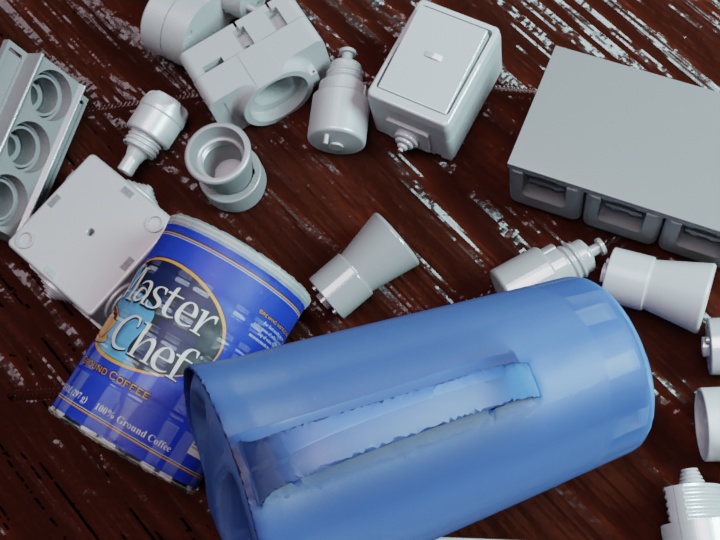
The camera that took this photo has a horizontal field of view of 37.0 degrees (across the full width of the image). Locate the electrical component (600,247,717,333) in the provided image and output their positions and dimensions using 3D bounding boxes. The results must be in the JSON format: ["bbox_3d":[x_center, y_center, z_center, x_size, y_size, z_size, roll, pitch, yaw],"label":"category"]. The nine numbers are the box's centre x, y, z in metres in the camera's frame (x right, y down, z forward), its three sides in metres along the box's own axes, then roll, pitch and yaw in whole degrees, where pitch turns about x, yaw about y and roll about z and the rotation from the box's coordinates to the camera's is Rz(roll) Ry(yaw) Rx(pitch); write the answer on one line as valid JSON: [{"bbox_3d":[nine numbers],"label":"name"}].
[{"bbox_3d":[0.182,0.010,0.666,0.065,0.044,0.044,15,74,18],"label":"electrical component"}]

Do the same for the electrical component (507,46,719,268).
[{"bbox_3d":[0.180,-0.070,0.682,0.150,0.061,0.089,20,75,15],"label":"electrical component"}]

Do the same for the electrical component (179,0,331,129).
[{"bbox_3d":[-0.069,-0.139,0.750,0.089,0.050,0.055,-31,69,-3],"label":"electrical component"}]

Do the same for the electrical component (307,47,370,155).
[{"bbox_3d":[-0.013,-0.116,0.739,0.040,0.040,0.078,3,71,10],"label":"electrical component"}]

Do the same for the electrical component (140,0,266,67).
[{"bbox_3d":[-0.091,-0.203,0.775,0.074,0.052,0.138,26,77,16],"label":"electrical component"}]

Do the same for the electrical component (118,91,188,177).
[{"bbox_3d":[-0.149,-0.094,0.755,0.035,0.035,0.061,28,80,16],"label":"electrical component"}]

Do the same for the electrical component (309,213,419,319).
[{"bbox_3d":[0.000,0.000,0.697,0.065,0.044,0.044,-41,70,-1],"label":"electrical component"}]

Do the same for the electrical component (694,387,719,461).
[{"bbox_3d":[0.239,0.106,0.622,0.077,0.043,0.079,-3,71,7],"label":"electrical component"}]

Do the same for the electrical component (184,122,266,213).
[{"bbox_3d":[-0.089,-0.068,0.725,0.045,0.055,0.045,-3,71,7],"label":"electrical component"}]

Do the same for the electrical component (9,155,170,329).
[{"bbox_3d":[-0.173,-0.017,0.724,0.100,0.048,0.099,38,80,18],"label":"electrical component"}]

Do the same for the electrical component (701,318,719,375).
[{"bbox_3d":[0.240,0.045,0.645,0.065,0.044,0.044,-3,70,12],"label":"electrical component"}]

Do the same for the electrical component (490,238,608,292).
[{"bbox_3d":[0.119,0.003,0.677,0.078,0.040,0.040,-28,69,-2],"label":"electrical component"}]

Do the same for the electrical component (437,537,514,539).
[{"bbox_3d":[0.046,0.208,0.608,0.109,0.056,0.108,0,71,9],"label":"electrical component"}]

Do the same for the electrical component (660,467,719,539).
[{"bbox_3d":[0.195,0.154,0.612,0.043,0.043,0.081,-7,70,6],"label":"electrical component"}]

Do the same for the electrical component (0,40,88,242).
[{"bbox_3d":[-0.249,-0.087,0.750,0.063,0.079,0.121,7,71,34],"label":"electrical component"}]

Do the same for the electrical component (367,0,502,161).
[{"bbox_3d":[0.048,-0.123,0.721,0.062,0.061,0.096,25,76,16],"label":"electrical component"}]
